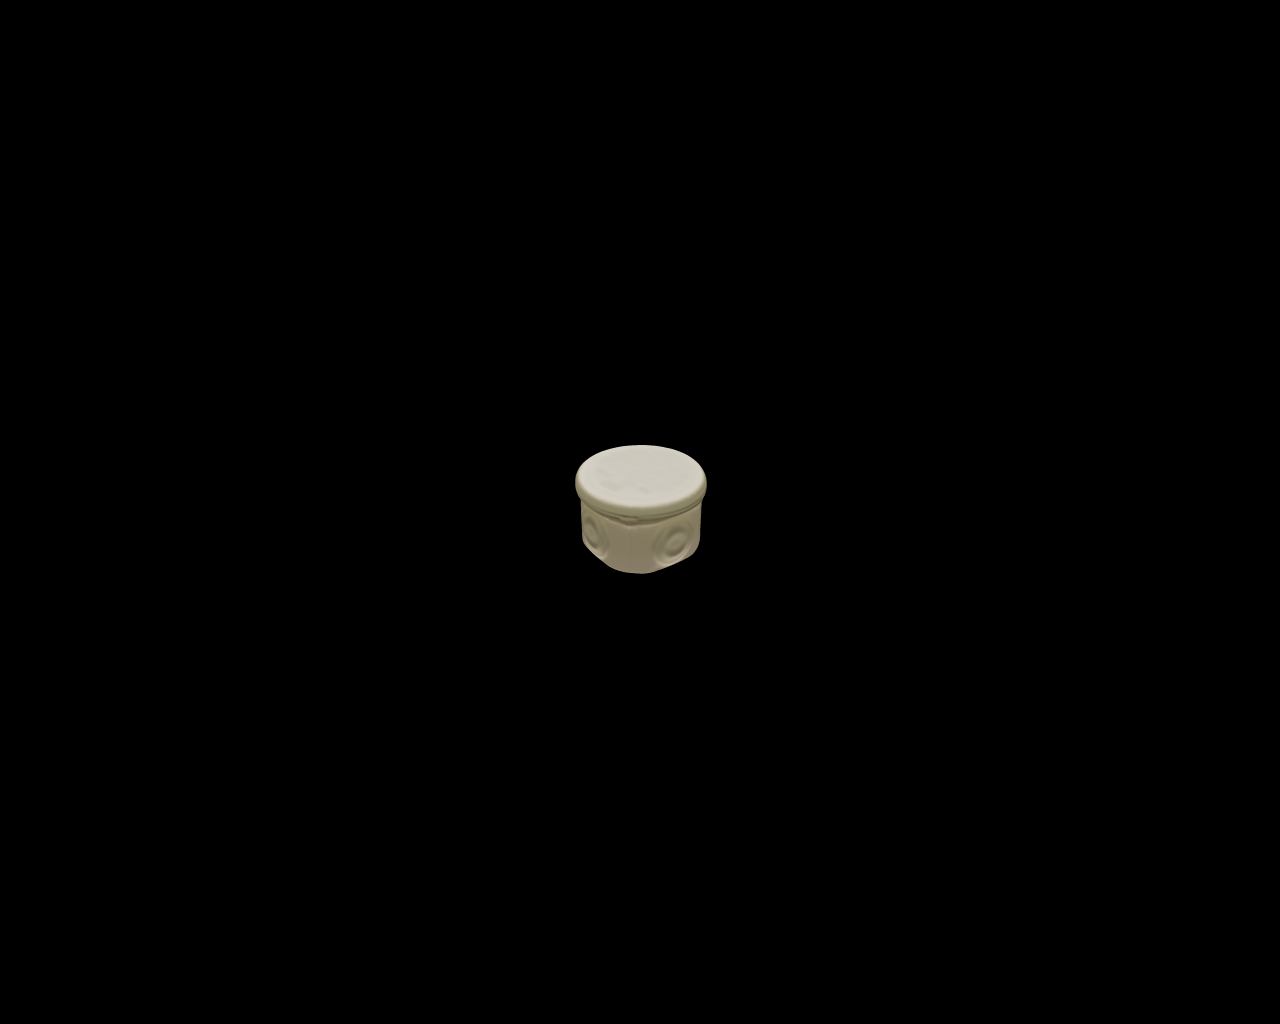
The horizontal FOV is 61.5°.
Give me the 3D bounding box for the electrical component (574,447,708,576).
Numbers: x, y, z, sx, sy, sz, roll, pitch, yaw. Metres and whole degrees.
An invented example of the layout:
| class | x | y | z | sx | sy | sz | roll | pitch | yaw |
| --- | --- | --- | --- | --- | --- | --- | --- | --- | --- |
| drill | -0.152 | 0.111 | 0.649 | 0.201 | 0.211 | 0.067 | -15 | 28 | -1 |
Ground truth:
| class | x | y | z | sx | sy | sz | roll | pitch | yaw |
| --- | --- | --- | --- | --- | --- | --- | --- | --- | --- |
| electrical component | 0.001 | -0.003 | 0.650 | 0.080 | 0.050 | 0.080 | 0 | 31 | 0 |
